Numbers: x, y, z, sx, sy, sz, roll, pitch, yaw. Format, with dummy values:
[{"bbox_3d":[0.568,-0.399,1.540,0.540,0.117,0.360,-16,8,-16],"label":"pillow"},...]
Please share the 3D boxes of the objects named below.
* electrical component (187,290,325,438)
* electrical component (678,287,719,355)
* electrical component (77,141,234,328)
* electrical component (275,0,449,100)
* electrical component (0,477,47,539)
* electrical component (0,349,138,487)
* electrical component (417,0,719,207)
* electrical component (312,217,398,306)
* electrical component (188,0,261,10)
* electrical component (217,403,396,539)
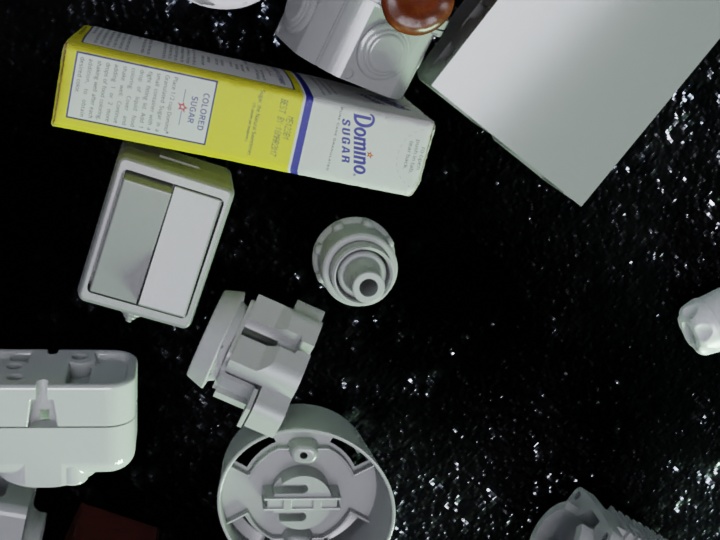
[{"bbox_3d":[-0.059,0.046,0.595,0.057,0.078,0.058,24,143,-5],"label":"electrical component"},{"bbox_3d":[0.226,0.025,0.650,0.061,0.035,0.035,-25,109,-3],"label":"electrical component"},{"bbox_3d":[-0.110,-0.013,0.571,0.062,0.061,0.096,17,104,-14],"label":"electrical component"},{"bbox_3d":[0.000,-0.126,0.544,0.080,0.080,0.051,23,108,-15],"label":"electrical component"},{"bbox_3d":[-0.214,0.161,0.615,0.056,0.050,0.089,12,105,-11],"label":"electrical component"},{"bbox_3d":[-0.172,0.081,0.595,0.095,0.053,0.059,1,107,-9],"label":"electrical component"},{"bbox_3d":[0.129,-0.144,0.568,0.105,0.060,0.186,36,99,-17],"label":"electrical component"},{"bbox_3d":[0.000,0.000,0.592,0.048,0.062,0.048,-3,108,-8],"label":"electrical component"},{"bbox_3d":[-0.068,-0.170,0.534,0.080,0.051,0.080,-3,107,-8],"label":"electrical component"},{"bbox_3d":[-0.034,0.129,0.626,0.099,0.064,0.099,-3,108,-8],"label":"electrical component"}]
